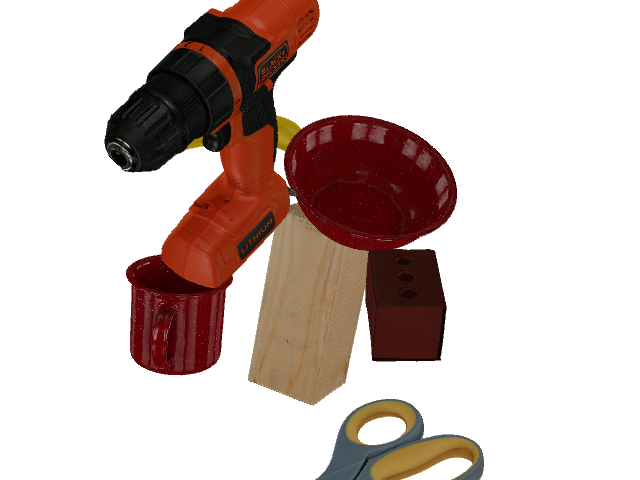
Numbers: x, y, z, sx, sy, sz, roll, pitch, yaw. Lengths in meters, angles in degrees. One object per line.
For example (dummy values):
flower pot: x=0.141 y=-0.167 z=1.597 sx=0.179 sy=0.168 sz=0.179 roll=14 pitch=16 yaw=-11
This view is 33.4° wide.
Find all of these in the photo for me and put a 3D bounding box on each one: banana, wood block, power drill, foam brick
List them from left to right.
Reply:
power drill: x=-0.067 y=-0.056 z=0.685 sx=0.057 sy=0.188 sz=0.184 roll=30 pitch=52 yaw=17
banana: x=-0.098 y=-0.130 z=1.306 sx=0.198 sy=0.037 sz=0.069 roll=7 pitch=40 yaw=15
wood block: x=-0.009 y=0.067 z=1.214 sx=0.090 sy=0.206 sz=0.090 roll=18 pitch=18 yaw=22
foam brick: x=0.062 y=0.047 z=0.796 sx=0.053 sy=0.051 sz=0.078 roll=0 pitch=32 yaw=-2

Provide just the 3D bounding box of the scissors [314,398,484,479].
scissors: x=-0.006 y=0.135 z=0.610 sx=0.201 sy=0.016 sz=0.096 roll=-9 pitch=30 yaw=-15

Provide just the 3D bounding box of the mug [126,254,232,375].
mug: x=-0.127 y=0.071 z=0.934 sx=0.093 sy=0.081 sz=0.117 roll=6 pitch=21 yaw=1

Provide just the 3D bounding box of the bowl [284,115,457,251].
bowl: x=0.041 y=-0.042 z=0.982 sx=0.162 sy=0.162 sz=0.055 roll=0 pitch=-43 yaw=-16
